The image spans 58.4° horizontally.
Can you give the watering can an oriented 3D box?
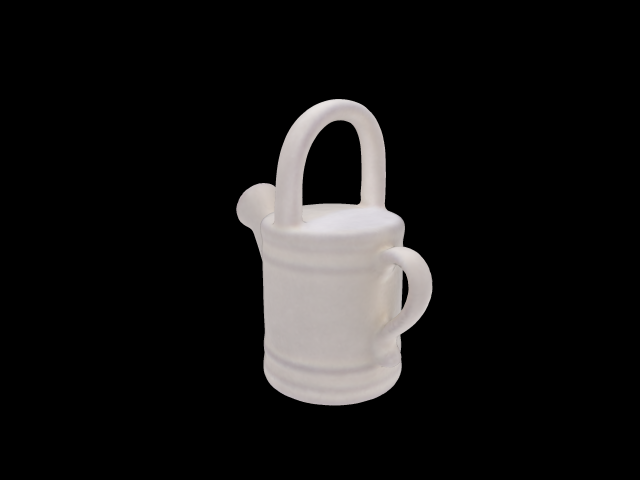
[{"bbox_3d":[0.002,0.002,0.398,0.172,0.194,0.101,7,16,26],"label":"watering can"}]
